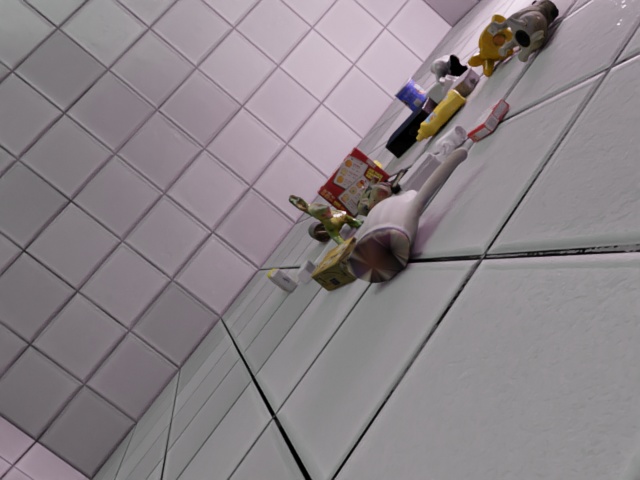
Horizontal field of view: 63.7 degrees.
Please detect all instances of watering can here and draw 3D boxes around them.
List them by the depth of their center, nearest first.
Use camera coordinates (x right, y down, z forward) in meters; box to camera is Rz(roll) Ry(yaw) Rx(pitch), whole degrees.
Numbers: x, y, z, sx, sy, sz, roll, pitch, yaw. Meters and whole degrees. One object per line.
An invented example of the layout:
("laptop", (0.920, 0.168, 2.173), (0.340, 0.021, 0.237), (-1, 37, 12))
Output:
("watering can", (0.167, -0.041, 1.067), (0.341, 0.103, 0.229), (-46, 10, 37))

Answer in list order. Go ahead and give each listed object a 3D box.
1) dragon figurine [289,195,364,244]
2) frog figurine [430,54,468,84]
("dragon figurine", (0.005, -0.086, 1.707), (0.122, 0.242, 0.411), (-55, 10, -2))
("frog figurine", (0.479, -0.645, 1.966), (0.161, 0.137, 0.121), (-140, 60, -64))
